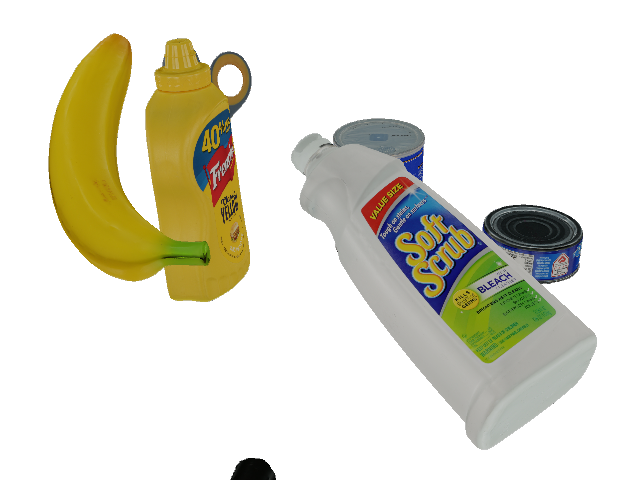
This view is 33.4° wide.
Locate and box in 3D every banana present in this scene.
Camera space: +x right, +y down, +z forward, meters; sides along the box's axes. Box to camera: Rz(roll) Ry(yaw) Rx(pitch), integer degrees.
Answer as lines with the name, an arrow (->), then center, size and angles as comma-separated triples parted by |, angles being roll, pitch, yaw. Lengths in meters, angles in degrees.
banana -> -0.117, -0.042, 0.592 | 0.069, 0.198, 0.037 | -18, -39, -10

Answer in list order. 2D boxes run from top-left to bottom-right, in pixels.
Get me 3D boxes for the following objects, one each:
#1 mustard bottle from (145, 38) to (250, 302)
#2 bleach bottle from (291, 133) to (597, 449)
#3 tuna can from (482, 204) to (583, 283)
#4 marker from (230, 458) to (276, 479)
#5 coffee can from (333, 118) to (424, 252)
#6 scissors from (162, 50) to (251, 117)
mustard bottle -> -0.095, -0.057, 0.809 | 0.058, 0.191, 0.096 | 2, 24, 19
bleach bottle -> 0.060, 0.016, 0.714 | 0.102, 0.068, 0.251 | -29, 58, -25
tuna can -> 0.180, 0.002, 0.913 | 0.086, 0.034, 0.086 | 1, 28, -1
marker -> -0.043, 0.124, 0.420 | 0.020, 0.020, 0.121 | 0, 24, 18
coffee can -> 0.067, -0.056, 1.224 | 0.103, 0.140, 0.103 | -1, 29, 1
scissors -> -0.091, -0.096, 1.016 | 0.096, 0.202, 0.016 | -19, -2, -25
